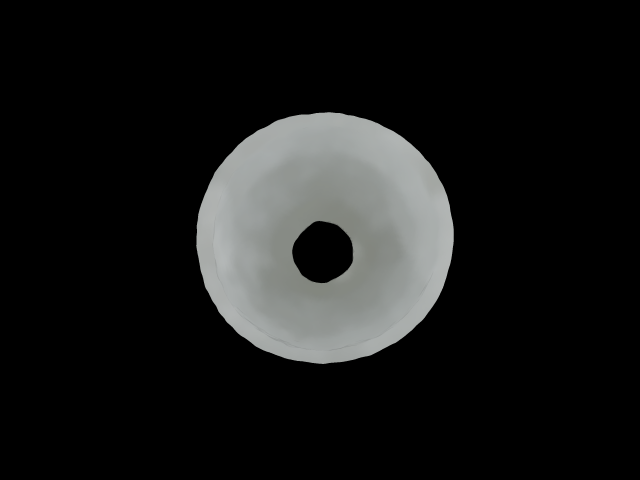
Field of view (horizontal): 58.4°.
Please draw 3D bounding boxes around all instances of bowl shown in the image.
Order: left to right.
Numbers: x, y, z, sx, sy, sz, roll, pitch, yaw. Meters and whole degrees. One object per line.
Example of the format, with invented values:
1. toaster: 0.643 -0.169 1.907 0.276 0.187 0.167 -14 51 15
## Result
1. bowl: 0.004 0.001 0.400 0.167 0.075 0.167 0 78 0
